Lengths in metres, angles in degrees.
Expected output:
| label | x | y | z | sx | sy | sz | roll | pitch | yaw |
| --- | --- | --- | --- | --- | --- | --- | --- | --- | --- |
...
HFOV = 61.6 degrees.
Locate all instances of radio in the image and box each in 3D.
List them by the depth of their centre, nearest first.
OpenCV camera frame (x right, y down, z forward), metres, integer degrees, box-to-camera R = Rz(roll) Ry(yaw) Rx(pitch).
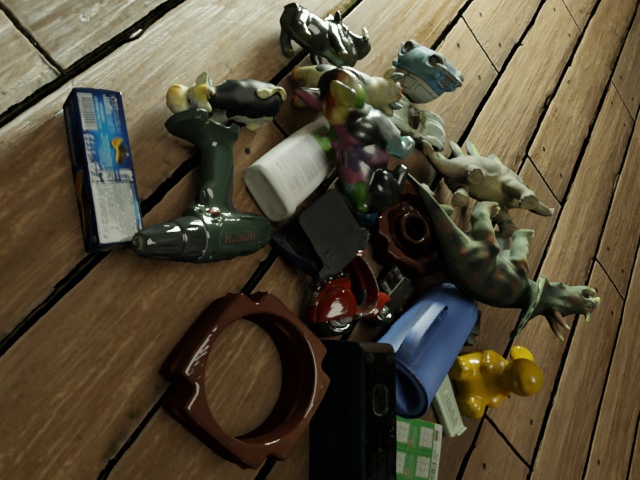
| label | x | y | z | sx | sy | sz | roll | pitch | yaw |
| --- | --- | --- | --- | --- | --- | --- | --- | --- | --- |
| radio | 0.049 | 0.264 | 0.808 | 0.073 | 0.131 | 0.229 | 10 | 73 | -34 |

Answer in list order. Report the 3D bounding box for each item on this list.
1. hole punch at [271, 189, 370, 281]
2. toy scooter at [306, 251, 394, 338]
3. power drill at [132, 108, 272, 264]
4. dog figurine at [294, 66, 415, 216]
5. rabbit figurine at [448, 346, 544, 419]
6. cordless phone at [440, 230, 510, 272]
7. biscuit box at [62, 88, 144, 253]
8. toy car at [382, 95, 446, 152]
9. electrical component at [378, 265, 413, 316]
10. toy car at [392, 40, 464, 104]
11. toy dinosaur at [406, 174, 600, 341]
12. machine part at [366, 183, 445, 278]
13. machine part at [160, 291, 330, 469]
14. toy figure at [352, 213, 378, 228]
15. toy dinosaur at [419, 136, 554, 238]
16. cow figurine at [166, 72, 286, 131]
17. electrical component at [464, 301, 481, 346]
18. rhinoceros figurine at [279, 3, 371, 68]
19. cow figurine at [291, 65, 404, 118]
| label | x | y | z | sx | sy | sz | roll | pitch | yaw |
| --- | --- | --- | --- | --- | --- | --- | --- | --- | --- |
| hole punch | -0.002 | -0.003 | 0.854 | 0.142 | 0.092 | 0.115 | -41 | 102 | -45 |
| toy scooter | 0.045 | 0.085 | 0.887 | 0.184 | 0.075 | 0.135 | -5 | 81 | -42 |
| power drill | -0.160 | -0.070 | 0.734 | 0.232 | 0.086 | 0.207 | 9 | 64 | -54 |
| dog figurine | 0.047 | -0.159 | 0.845 | 0.219 | 0.109 | 0.191 | 34 | 66 | -45 |
| rabbit figurine | 0.351 | 0.265 | 1.020 | 0.162 | 0.173 | 0.122 | -5 | 78 | -34 |
| cordless phone | 0.287 | 0.027 | 1.097 | 0.184 | 0.088 | 0.146 | 24 | 64 | -11 |
| biscuit box | -0.276 | -0.088 | 0.684 | 0.059 | 0.063 | 0.202 | -7 | 83 | -38 |
| toy car | 0.186 | -0.238 | 1.087 | 0.201 | 0.056 | 0.073 | 18 | 68 | -33 |
| electrical component | 0.140 | 0.094 | 0.975 | 0.063 | 0.021 | 0.093 | -45 | 124 | -18 |
| toy car | 0.208 | -0.328 | 1.092 | 0.109 | 0.162 | 0.103 | 25 | 108 | -39 |
| toy dinosaur | 0.289 | 0.046 | 0.946 | 0.405 | 0.131 | 0.192 | 25 | 52 | -15 |
| machine part | 0.168 | -0.017 | 1.005 | 0.179 | 0.056 | 0.179 | 9 | 71 | -26 |
| machine part | -0.099 | 0.188 | 0.741 | 0.201 | 0.087 | 0.201 | 48 | 53 | -20 |
| toy figure | 0.085 | -0.099 | 0.968 | 0.057 | 0.064 | 0.154 | 28 | 60 | -37 |
| toy dinosaur | 0.366 | -0.111 | 1.118 | 0.471 | 0.105 | 0.199 | 25 | 33 | -29 |
| cow figurine | -0.137 | -0.207 | 0.800 | 0.167 | 0.098 | 0.068 | -7 | 90 | -39 |
| electrical component | 0.291 | 0.169 | 1.081 | 0.078 | 0.045 | 0.102 | 8 | 69 | -7 |
| rhinoceros figurine | 0.010 | -0.364 | 0.976 | 0.190 | 0.073 | 0.112 | 9 | 63 | -35 |
| cow figurine | 0.061 | -0.263 | 0.944 | 0.195 | 0.127 | 0.085 | -3 | 102 | -38 |
